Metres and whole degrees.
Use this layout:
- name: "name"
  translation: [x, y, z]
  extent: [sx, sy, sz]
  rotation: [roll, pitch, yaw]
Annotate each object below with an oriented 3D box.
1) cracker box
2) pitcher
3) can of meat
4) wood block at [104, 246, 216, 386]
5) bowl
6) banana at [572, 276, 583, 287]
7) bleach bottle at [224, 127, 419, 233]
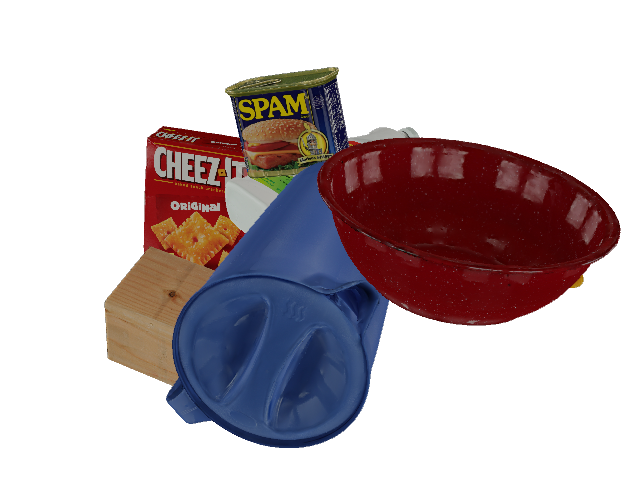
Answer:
- name: "cracker box"
  translation: [-0.163, -0.041, 1.510]
  extent: [0.164, 0.214, 0.072]
  rotation: [9, 23, 10]
- name: "pitcher"
  translation: [-0.016, 0.036, 0.792]
  extent: [0.149, 0.145, 0.242]
  rotation: [9, 27, 10]
- name: "can of meat"
  translation: [-0.027, -0.105, 0.962]
  extent: [0.102, 0.084, 0.057]
  rotation: [-3, 19, 26]
- name: "wood block"
  translation: [-0.095, 0.096, 1.033]
  extent: [0.206, 0.090, 0.090]
  rotation: [21, 46, 13]
- name: "bowl"
  translation: [0.075, 0.000, 0.577]
  extent: [0.162, 0.055, 0.162]
  rotation: [6, 26, -3]
- name: "banana"
  translation: [0.174, 0.014, 1.102]
  extent: [0.198, 0.037, 0.069]
  rotation: [10, 35, 16]
- name: "bleach bottle"
  translation: [0.015, -0.079, 1.273]
  extent: [0.250, 0.068, 0.103]
  rotation: [-30, 45, -30]
